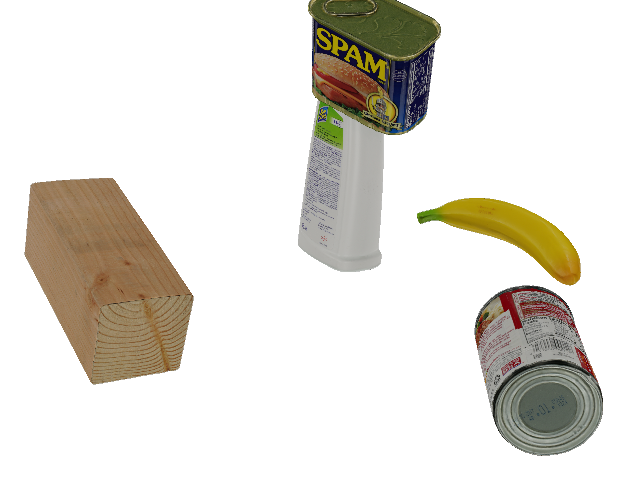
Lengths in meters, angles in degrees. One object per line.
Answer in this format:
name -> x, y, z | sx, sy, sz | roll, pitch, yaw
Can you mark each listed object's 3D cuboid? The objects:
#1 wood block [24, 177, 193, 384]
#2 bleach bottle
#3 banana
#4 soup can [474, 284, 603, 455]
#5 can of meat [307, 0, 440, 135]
wood block -> -0.208, 0.032, 1.023 | 0.090, 0.091, 0.206 | -6, 36, -32
bleach bottle -> 0.032, -0.099, 1.156 | 0.067, 0.251, 0.103 | -9, 25, -36
banana -> 0.186, -0.005, 1.037 | 0.069, 0.037, 0.198 | -39, 38, -24
soup can -> 0.138, 0.081, 0.682 | 0.068, 0.068, 0.102 | 0, 24, 2
can of meat -> 0.039, -0.139, 0.828 | 0.102, 0.084, 0.057 | 32, 56, 25
